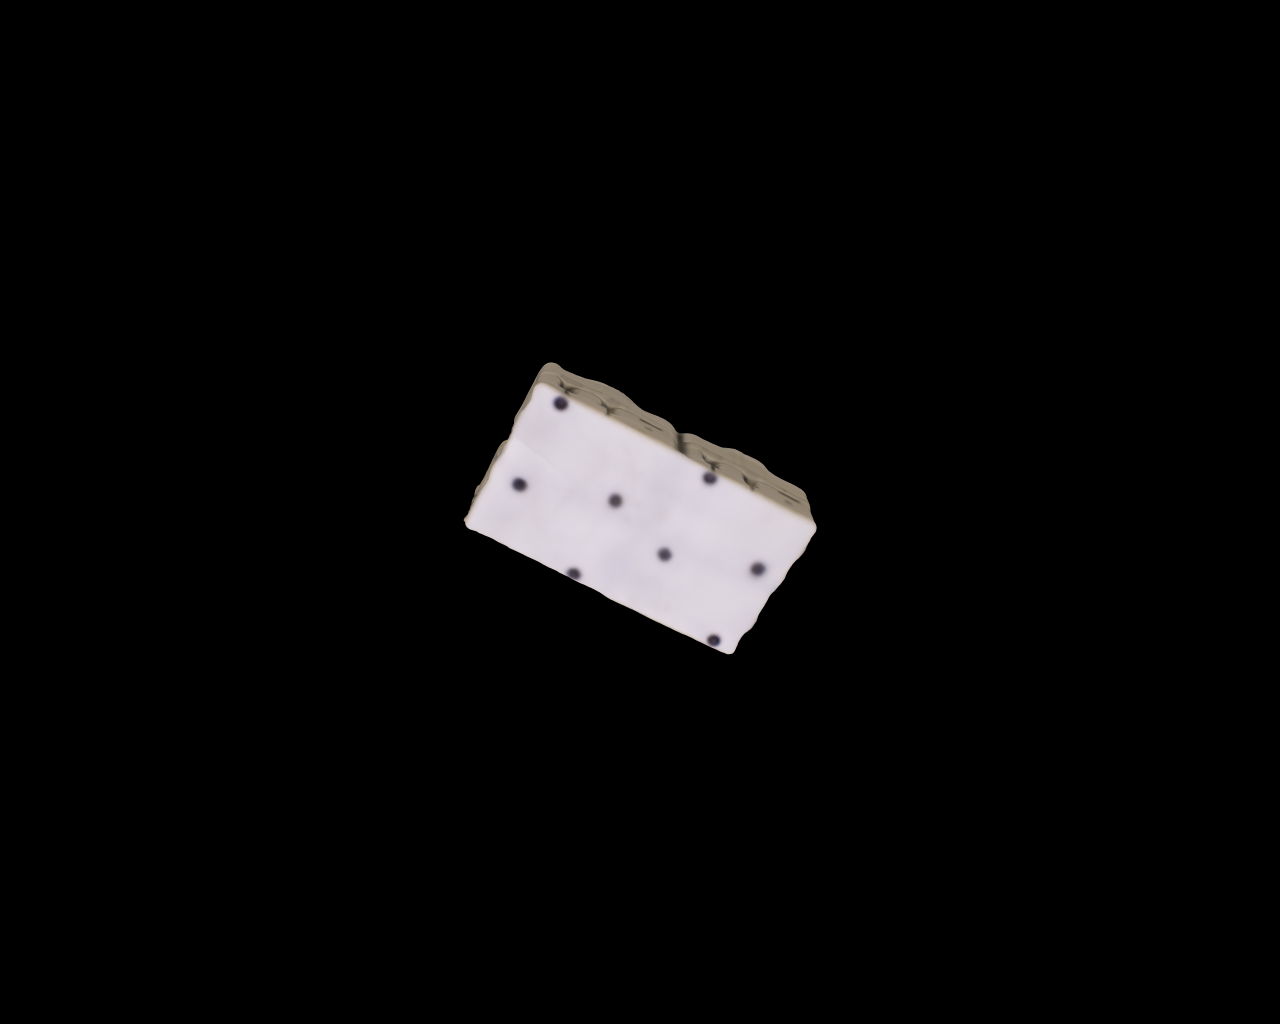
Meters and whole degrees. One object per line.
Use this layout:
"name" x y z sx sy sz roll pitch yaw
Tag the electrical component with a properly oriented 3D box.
"electrical component" 0.001 -0.003 0.650 0.186 0.105 0.060 26 21 -11
